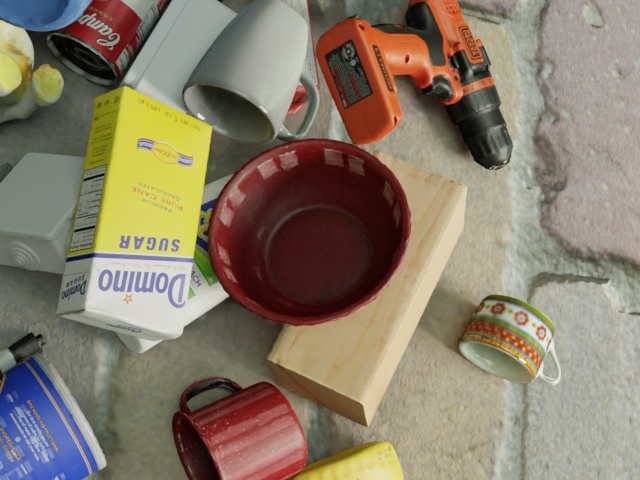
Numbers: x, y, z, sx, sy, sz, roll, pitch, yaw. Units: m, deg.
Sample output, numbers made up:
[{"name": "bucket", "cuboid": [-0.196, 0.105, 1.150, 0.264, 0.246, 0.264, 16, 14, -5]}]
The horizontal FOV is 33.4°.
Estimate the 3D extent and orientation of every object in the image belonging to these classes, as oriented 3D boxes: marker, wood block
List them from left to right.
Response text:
[{"name": "marker", "cuboid": [-0.273, 0.109, 0.847, 0.121, 0.020, 0.020, -31, 90, -21]}, {"name": "wood block", "cuboid": [0.043, 0.041, 0.913, 0.090, 0.091, 0.206, 23, 72, 13]}]

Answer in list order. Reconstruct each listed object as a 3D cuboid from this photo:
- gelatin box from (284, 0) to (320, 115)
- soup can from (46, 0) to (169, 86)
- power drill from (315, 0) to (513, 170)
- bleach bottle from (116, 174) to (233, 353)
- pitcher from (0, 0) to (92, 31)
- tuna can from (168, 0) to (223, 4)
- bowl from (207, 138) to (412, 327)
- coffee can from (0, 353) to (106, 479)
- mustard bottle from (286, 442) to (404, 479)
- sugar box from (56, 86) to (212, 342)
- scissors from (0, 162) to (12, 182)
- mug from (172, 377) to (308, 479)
[{"name": "gelatin box", "cuboid": [-0.029, -0.163, 0.950, 0.030, 0.073, 0.089, -6, 82, -20]}, {"name": "soup can", "cuboid": [-0.178, -0.192, 0.911, 0.068, 0.069, 0.102, 32, 71, -10]}, {"name": "power drill", "cuboid": [0.091, -0.137, 0.960, 0.187, 0.057, 0.184, -19, 84, -48]}, {"name": "bleach bottle", "cuboid": [-0.080, -0.013, 0.912, 0.250, 0.068, 0.102, -36, 92, -23]}, {"name": "pitcher", "cuboid": [-0.201, -0.283, 0.843, 0.149, 0.145, 0.242, 2, 47, 18]}, {"name": "tuna can", "cuboid": [-0.114, -0.253, 0.961, 0.086, 0.034, 0.086, 3, 79, -17]}, {"name": "bowl", "cuboid": [-0.006, 0.001, 0.854, 0.162, 0.055, 0.162, -4, 65, 9]}, {"name": "coffee can", "cuboid": [-0.247, 0.164, 0.801, 0.140, 0.103, 0.103, -31, 90, -21]}, {"name": "mustard bottle", "cuboid": [0.045, 0.274, 0.898, 0.096, 0.058, 0.191, -18, 85, -21]}, {"name": "sugar box", "cuboid": [-0.139, -0.018, 0.815, 0.093, 0.048, 0.176, 21, 66, -42]}, {"name": "scissors", "cuboid": [-0.311, 0.017, 0.839, 0.096, 0.016, 0.201, 9, 61, -9]}, {"name": "mug", "cuboid": [-0.070, 0.159, 0.875, 0.081, 0.093, 0.117, -22, 51, -26]}]
